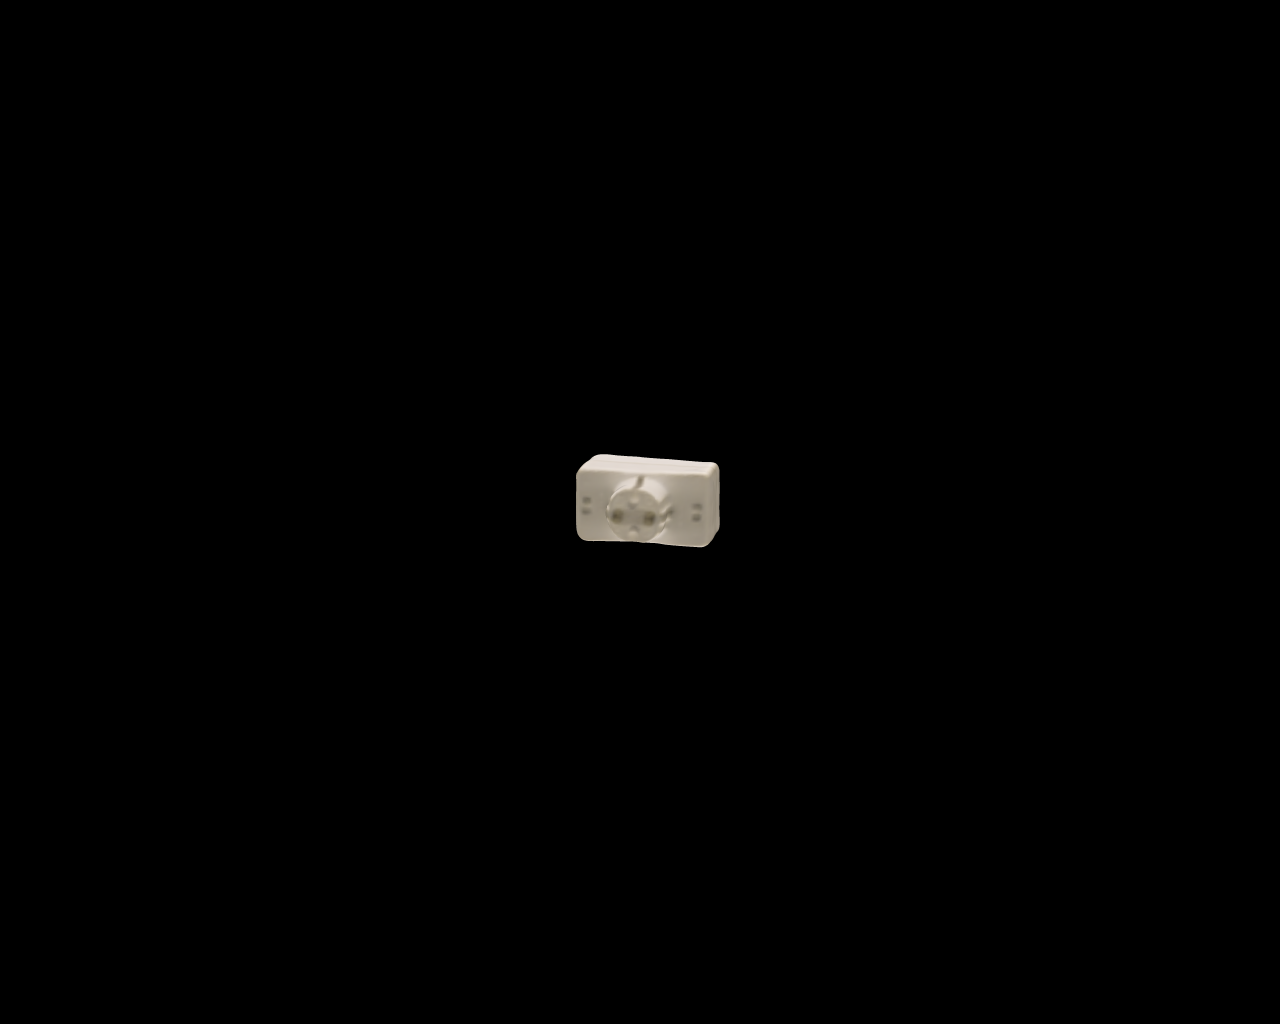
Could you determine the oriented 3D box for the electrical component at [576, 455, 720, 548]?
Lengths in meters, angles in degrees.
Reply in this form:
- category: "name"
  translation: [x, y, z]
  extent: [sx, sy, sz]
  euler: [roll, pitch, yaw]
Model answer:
- category: "electrical component"
  translation: [0.001, -0.003, 0.650]
  extent: [0.083, 0.047, 0.076]
  euler: [4, 16, 14]
